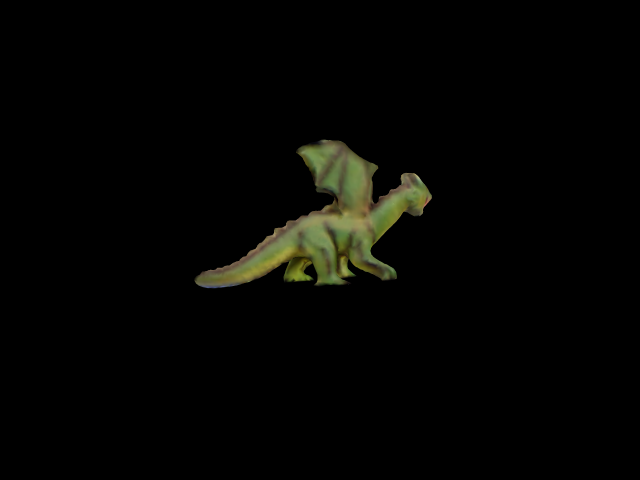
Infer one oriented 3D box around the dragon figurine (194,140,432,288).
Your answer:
[{"bbox_3d":[0.003,-0.043,0.850,0.411,0.242,0.122,-2,4,-15],"label":"dragon figurine"}]
